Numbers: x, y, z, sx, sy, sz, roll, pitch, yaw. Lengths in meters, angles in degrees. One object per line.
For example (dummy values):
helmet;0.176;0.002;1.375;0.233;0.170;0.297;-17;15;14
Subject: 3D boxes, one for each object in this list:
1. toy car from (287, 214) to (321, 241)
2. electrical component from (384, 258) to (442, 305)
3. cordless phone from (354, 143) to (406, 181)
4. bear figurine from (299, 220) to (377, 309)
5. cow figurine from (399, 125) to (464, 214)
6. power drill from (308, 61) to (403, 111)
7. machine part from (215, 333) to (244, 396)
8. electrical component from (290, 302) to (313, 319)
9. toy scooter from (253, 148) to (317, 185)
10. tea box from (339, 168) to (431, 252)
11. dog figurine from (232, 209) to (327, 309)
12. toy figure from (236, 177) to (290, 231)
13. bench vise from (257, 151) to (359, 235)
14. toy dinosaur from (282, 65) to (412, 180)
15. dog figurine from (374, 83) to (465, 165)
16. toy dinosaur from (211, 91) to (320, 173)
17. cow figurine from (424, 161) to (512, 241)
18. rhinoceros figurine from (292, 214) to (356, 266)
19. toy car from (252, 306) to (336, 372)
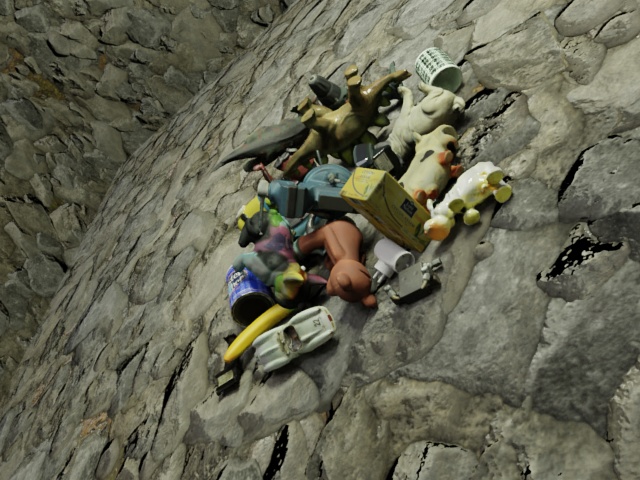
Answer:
toy car;-0.044;-0.060;1.302;0.161;0.102;0.109;-37;33;26
electrical component;0.162;0.073;0.933;0.102;0.045;0.078;-27;39;34
cordless phone;0.095;-0.143;1.161;0.089;0.146;0.184;-48;30;-13
bear figurine;0.039;0.057;1.051;0.132;0.120;0.196;-36;38;30
cow figurine;0.216;-0.145;1.073;0.127;0.085;0.195;18;72;52
power drill;0.104;-0.371;1.357;0.207;0.231;0.086;-21;61;18
machine part;-0.202;0.274;1.205;0.084;0.039;0.139;-43;31;29
electrical component;-0.040;0.174;1.113;0.063;0.021;0.094;-24;40;38
toy scooter;-0.105;-0.190;1.495;0.184;0.135;0.075;-44;30;8
tea box;0.130;-0.056;0.997;0.068;0.169;0.098;-56;32;-7
dog figurine;-0.076;0.040;1.150;0.219;0.108;0.191;17;92;45
toy figure;-0.138;-0.081;1.366;0.180;0.082;0.089;-37;56;16
bench vise;-0.016;-0.103;1.136;0.224;0.128;0.241;-4;20;4
toy dinosaur;0.038;-0.269;1.326;0.471;0.198;0.105;-28;37;33
dog figurine;0.214;-0.226;1.167;0.172;0.121;0.190;12;80;60
toy dinosaur;-0.115;-0.293;1.537;0.405;0.131;0.192;-41;9;-34
cow figurine;0.249;-0.073;0.958;0.167;0.068;0.098;-38;27;15
rhinoceros figurine;-0.002;-0.004;1.210;0.190;0.073;0.112;-31;34;30
toy car;-0.054;0.194;1.046;0.202;0.056;0.073;-33;76;27
